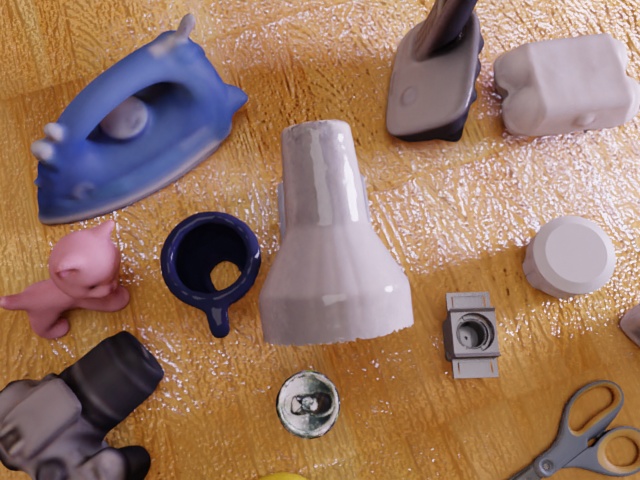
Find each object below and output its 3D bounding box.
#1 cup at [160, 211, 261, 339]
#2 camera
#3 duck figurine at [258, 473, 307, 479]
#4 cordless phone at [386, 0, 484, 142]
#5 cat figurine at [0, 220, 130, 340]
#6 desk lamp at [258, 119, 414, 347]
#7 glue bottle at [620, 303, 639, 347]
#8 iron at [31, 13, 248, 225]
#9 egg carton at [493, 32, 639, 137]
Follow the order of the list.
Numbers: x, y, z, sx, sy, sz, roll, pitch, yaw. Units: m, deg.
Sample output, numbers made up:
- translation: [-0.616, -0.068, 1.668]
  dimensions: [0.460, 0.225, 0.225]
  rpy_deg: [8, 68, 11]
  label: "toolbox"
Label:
- translation: [-0.096, 0.041, 0.556]
  dimensions: [0.091, 0.095, 0.118]
  rpy_deg: [-11, 73, -3]
  label: "cup"
- translation: [-0.205, 0.159, 0.517]
  dimensions: [0.137, 0.101, 0.143]
  rpy_deg: [-41, 77, -11]
  label: "camera"
- translation: [-0.034, 0.246, 0.497]
  dimensions: [0.104, 0.086, 0.077]
  rpy_deg: [5, 73, 2]
  label: "duck figurine"
- translation: [0.124, -0.193, 0.579]
  dimensions: [0.094, 0.185, 0.147]
  rpy_deg: [7, 73, 3]
  label: "cordless phone"
- translation: [-0.239, 0.036, 0.546]
  dimensions: [0.128, 0.118, 0.067]
  rpy_deg: [-27, 74, -7]
  label: "cat figurine"
- translation: [0.005, 0.002, 0.505]
  dimensions: [0.118, 0.213, 0.203]
  rpy_deg: [-7, 73, -1]
  label: "desk lamp"
- translation: [0.338, 0.076, 0.501]
  dimensions: [0.037, 0.173, 0.078]
  rpy_deg: [-42, 77, -11]
  label: "glue bottle"
- translation: [-0.204, -0.119, 0.581]
  dimensions: [0.258, 0.141, 0.118]
  rpy_deg: [-41, 77, -11]
  label: "iron"
- translation: [0.269, -0.167, 0.630]
  dimensions: [0.150, 0.069, 0.107]
  rpy_deg: [-9, 73, -2]
  label: "egg carton"
